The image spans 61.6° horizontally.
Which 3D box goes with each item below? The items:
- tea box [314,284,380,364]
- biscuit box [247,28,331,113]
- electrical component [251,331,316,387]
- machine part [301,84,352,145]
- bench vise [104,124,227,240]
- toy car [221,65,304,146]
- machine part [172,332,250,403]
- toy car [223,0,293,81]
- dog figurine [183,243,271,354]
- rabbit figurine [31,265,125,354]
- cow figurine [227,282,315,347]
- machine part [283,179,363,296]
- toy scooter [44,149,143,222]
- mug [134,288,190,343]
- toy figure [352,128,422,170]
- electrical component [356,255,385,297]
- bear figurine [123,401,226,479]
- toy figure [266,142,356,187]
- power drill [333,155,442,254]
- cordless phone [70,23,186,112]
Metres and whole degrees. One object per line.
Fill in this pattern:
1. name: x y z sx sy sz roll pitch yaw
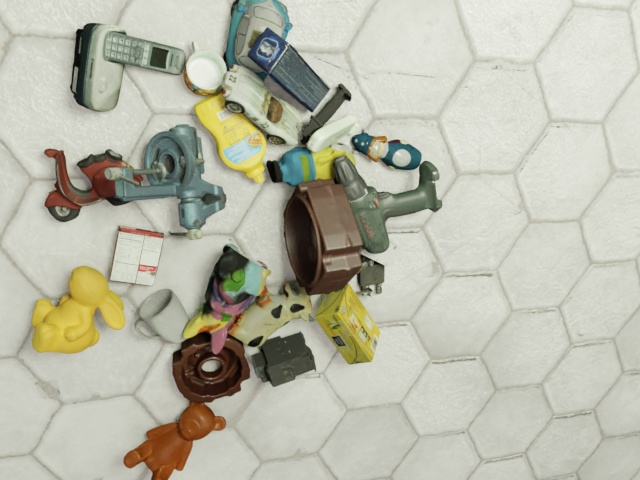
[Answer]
1. tea box: 0.066 0.195 1.235 0.068 0.098 0.169 -16 120 32
2. biscuit box: -0.051 -0.301 0.973 0.063 0.059 0.202 -52 160 7
3. electrical component: -0.086 0.269 1.218 0.134 0.115 0.058 -16 112 -12
4. machine part: 0.011 -0.251 1.075 0.039 0.084 0.139 40 83 5
5. bench vise: -0.283 -0.100 0.981 0.240 0.129 0.223 -14 111 -57
6. toy car: -0.106 -0.247 1.008 0.201 0.056 0.073 33 62 -47
7. machine part: -0.245 0.281 1.208 0.179 0.056 0.179 -6 113 -14
8. toy car: -0.115 -0.364 0.972 0.109 0.103 0.161 16 103 -21
9. dog figurine: -0.195 0.126 1.097 0.108 0.191 0.219 28 89 -10
10. rabbit figurine: -0.463 0.135 1.050 0.162 0.122 0.173 20 103 -27
11. cow figurine: -0.098 0.163 1.190 0.195 0.086 0.127 -41 118 5
12. machine part: -0.002 -0.003 1.071 0.087 0.201 0.201 -7 68 -21
13. toy scooter: -0.429 -0.117 0.989 0.184 0.075 0.135 -18 116 -5
14. mug: -0.325 0.174 1.129 0.109 0.081 0.107 -38 124 -9
15. toy figure: 0.141 -0.191 1.142 0.154 0.058 0.064 14 85 -19
16. electrical component: 0.115 0.084 1.245 0.078 0.045 0.102 -2 111 -15
17. bear figurine: -0.320 0.453 1.213 0.196 0.132 0.120 -40 89 8
18. toy figure: -0.015 -0.149 1.098 0.180 0.082 0.089 -16 131 -18
19. power drill: 0.144 -0.094 1.105 0.207 0.086 0.231 -23 118 -15
20. cordless phone: -0.336 -0.295 0.953 0.184 0.089 0.146 1 111 -37
